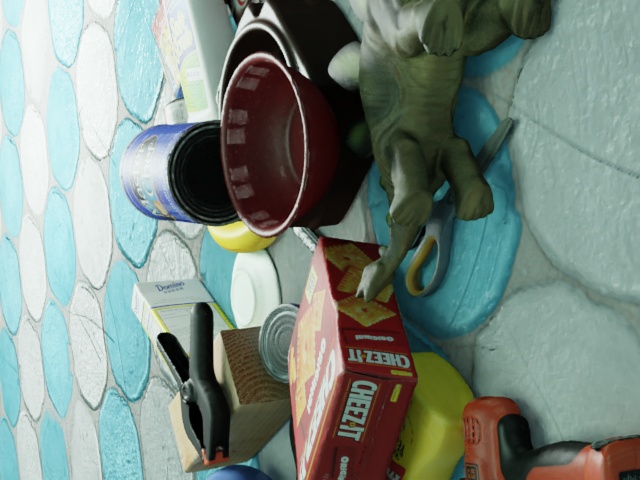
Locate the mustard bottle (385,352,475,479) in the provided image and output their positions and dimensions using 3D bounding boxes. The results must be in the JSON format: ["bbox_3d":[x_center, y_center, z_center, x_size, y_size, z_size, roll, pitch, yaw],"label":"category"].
[{"bbox_3d":[0.079,0.199,0.946,0.096,0.058,0.192,-122,38,-48],"label":"mustard bottle"}]

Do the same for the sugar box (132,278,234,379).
[{"bbox_3d":[-0.166,0.111,1.344,0.176,0.093,0.048,44,131,51],"label":"sugar box"}]

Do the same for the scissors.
[{"bbox_3d":[0.104,-0.041,0.913,0.096,0.016,0.202,55,138,43],"label":"scissors"}]

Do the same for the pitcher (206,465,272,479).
[{"bbox_3d":[-0.123,0.345,1.145,0.149,0.242,0.145,-43,86,21],"label":"pitcher"}]

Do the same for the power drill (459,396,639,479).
[{"bbox_3d":[0.171,0.209,0.781,0.188,0.057,0.184,-13,82,61],"label":"power drill"}]

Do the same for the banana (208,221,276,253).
[{"bbox_3d":[-0.090,-0.017,1.253,0.198,0.037,0.069,-7,59,58],"label":"banana"}]

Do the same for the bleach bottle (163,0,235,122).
[{"bbox_3d":[-0.141,-0.252,1.211,0.103,0.068,0.251,8,117,61],"label":"bleach bottle"}]

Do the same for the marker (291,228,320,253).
[{"bbox_3d":[-0.007,0.001,1.118,0.121,0.020,0.020,48,134,48],"label":"marker"}]

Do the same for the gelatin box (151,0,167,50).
[{"bbox_3d":[-0.190,-0.283,1.400,0.089,0.030,0.073,-58,45,47],"label":"gelatin box"}]

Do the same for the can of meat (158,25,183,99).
[{"bbox_3d":[-0.160,-0.232,1.326,0.084,0.057,0.102,-59,44,49],"label":"can of meat"}]

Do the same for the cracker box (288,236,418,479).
[{"bbox_3d":[0.020,0.120,0.960,0.213,0.072,0.164,-98,19,-60],"label":"cracker box"}]

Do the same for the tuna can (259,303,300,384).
[{"bbox_3d":[-0.025,0.108,1.123,0.086,0.033,0.086,-4,84,44],"label":"tuna can"}]

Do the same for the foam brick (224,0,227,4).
[{"bbox_3d":[-0.125,-0.322,1.254,0.078,0.052,0.051,-50,51,51],"label":"foam brick"}]

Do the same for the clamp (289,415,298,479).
[{"bbox_3d":[0.004,0.250,1.112,0.165,0.036,0.210,28,121,56],"label":"clamp"}]

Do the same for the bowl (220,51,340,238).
[{"bbox_3d":[-0.029,-0.084,0.936,0.162,0.055,0.162,16,109,57],"label":"bowl"}]

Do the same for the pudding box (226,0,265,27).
[{"bbox_3d":[-0.066,-0.291,1.165,0.114,0.039,0.090,-55,48,50],"label":"pudding box"}]

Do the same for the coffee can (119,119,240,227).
[{"bbox_3d":[-0.131,-0.067,1.071,0.141,0.102,0.103,7,100,61],"label":"coffee can"}]

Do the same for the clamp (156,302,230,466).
[{"bbox_3d":[-0.138,0.161,1.167,0.120,0.039,0.171,-27,70,61],"label":"clamp"}]

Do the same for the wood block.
[{"bbox_3d":[-0.097,0.185,1.232,0.206,0.090,0.091,-54,48,50],"label":"wood block"}]

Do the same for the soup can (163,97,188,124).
[{"bbox_3d":[-0.154,-0.119,1.317,0.069,0.068,0.102,-31,66,58],"label":"soup can"}]
